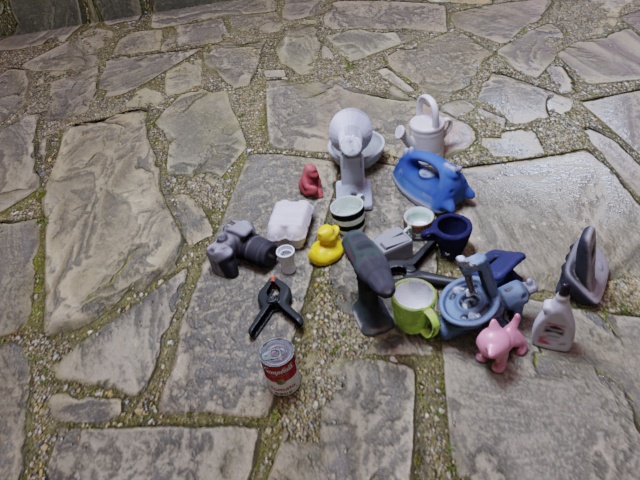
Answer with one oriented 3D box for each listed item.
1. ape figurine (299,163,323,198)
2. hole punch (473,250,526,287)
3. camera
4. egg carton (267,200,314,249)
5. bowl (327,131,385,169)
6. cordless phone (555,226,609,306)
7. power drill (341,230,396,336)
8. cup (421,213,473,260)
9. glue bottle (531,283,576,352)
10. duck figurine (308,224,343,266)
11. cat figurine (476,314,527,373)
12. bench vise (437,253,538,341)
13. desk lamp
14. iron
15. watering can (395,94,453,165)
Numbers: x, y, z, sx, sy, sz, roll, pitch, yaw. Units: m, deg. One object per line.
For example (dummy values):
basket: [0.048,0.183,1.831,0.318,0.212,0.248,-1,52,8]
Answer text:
ape figurine: [-0.024,-0.168,1.580,0.076,0.092,0.078,14,46,24]
hole punch: [0.380,0.065,1.250,0.109,0.091,0.100,-35,48,-27]
camera: [-0.181,0.020,1.384,0.136,0.101,0.143,21,49,29]
egg carton: [-0.075,-0.043,1.463,0.107,0.069,0.150,1,42,11]
bowl: [0.107,-0.251,1.665,0.167,0.075,0.167,-5,41,4]
cordless phone: [0.559,0.030,1.189,0.094,0.185,0.148,15,46,24]
power drill: [0.105,0.094,1.173,0.075,0.209,0.229,-16,42,-9]
cup: [0.293,0.002,1.333,0.118,0.095,0.091,-11,41,-3]
glue bottle: [0.451,0.143,1.088,0.078,0.173,0.037,8,44,18]
duck figurine: [0.013,0.005,1.382,0.077,0.086,0.105,29,53,35]
cat figurine: [0.344,0.190,1.094,0.128,0.118,0.067,-34,47,-26]
bench vise: [0.323,0.092,1.131,0.208,0.220,0.121,-26,44,-19]
desk lamp: [0.088,-0.220,1.527,0.118,0.214,0.203,-5,41,4]
iron: [0.279,-0.177,1.503,0.119,0.142,0.257,-33,47,-25]
watering can: [0.296,-0.314,1.615,0.100,0.194,0.173,29,53,35]
